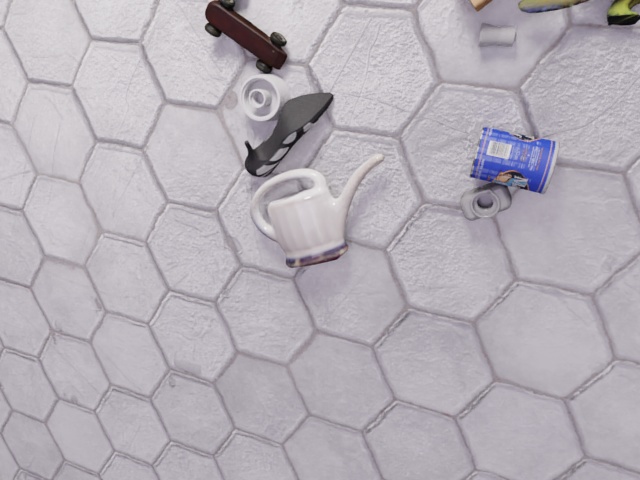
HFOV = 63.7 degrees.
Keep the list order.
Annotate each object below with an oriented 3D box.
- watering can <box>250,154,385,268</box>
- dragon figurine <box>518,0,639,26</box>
[{"bbox_3d":[0.003,-0.058,1.146,0.346,0.105,0.222,-13,102,24],"label":"watering can"},{"bbox_3d":[0.551,-0.487,0.833,0.411,0.122,0.242,7,94,15],"label":"dragon figurine"}]
